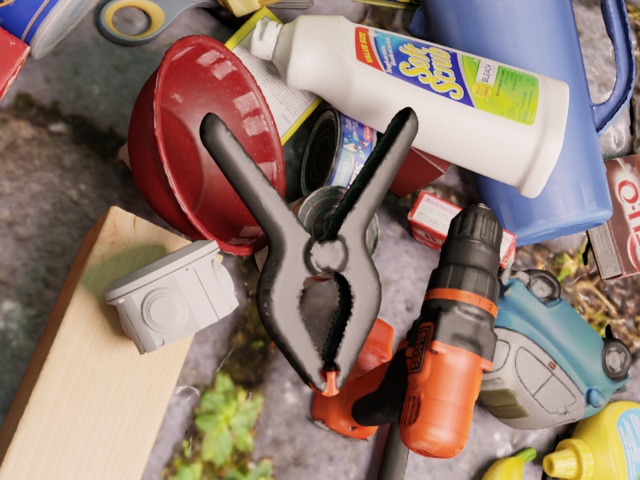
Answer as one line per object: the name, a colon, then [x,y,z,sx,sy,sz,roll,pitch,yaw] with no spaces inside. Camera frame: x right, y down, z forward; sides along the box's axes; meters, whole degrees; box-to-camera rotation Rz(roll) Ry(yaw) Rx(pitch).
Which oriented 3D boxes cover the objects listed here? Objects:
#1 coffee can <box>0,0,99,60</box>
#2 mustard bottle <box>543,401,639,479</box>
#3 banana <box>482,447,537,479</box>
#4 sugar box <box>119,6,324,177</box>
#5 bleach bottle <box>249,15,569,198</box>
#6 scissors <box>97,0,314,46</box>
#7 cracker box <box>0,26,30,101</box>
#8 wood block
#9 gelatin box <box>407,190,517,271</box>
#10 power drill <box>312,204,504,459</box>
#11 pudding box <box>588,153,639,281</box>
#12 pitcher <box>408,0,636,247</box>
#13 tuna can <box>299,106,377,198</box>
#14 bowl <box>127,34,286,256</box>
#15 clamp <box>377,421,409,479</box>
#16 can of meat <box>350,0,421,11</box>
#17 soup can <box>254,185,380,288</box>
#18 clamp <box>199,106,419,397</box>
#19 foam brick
coffee can: [-0.233,-0.219,0.795,0.140,0.103,0.102,41,62,-9]
mustard bottle: [0.279,0.189,0.940,0.191,0.058,0.096,0,75,-25]
banana: [0.152,0.263,0.870,0.069,0.037,0.198,12,70,-20]
sugar box: [-0.072,-0.099,0.869,0.093,0.048,0.176,44,66,-7]
bleach bottle: [0.065,-0.118,0.841,0.251,0.068,0.102,18,46,1]
scissors: [-0.102,-0.191,0.898,0.201,0.016,0.096,15,71,-21]
cracker box: [-0.328,-0.088,0.731,0.164,0.072,0.213,33,63,-14]
wood block: [-0.154,0.094,0.748,0.090,0.090,0.206,26,65,-17]
gelatin box: [0.119,-0.002,0.894,0.089,0.073,0.030,26,82,14]
power drill: [0.066,0.075,0.800,0.057,0.188,0.184,23,68,-16]
pudding box: [0.298,-0.024,1.022,0.089,0.039,0.113,-11,81,-27]
pitcher: [0.189,-0.124,0.945,0.144,0.149,0.243,-9,82,-28]
tuna can: [0.013,-0.066,0.875,0.033,0.086,0.086,13,70,-20]
bowl: [-0.089,-0.063,0.771,0.162,0.055,0.162,33,50,-52]
clamp: [0.054,0.213,0.834,0.171,0.039,0.120,-32,70,-21]
can of meat: [0.076,-0.254,0.960,0.102,0.084,0.057,3,74,-24]
soup can: [-0.005,0.001,0.834,0.068,0.102,0.068,4,79,-22]
clamp: [-0.011,0.004,0.750,0.164,0.036,0.210,3,93,-23]
foam brick: [0.078,-0.079,0.913,0.051,0.078,0.053,36,62,-13]
